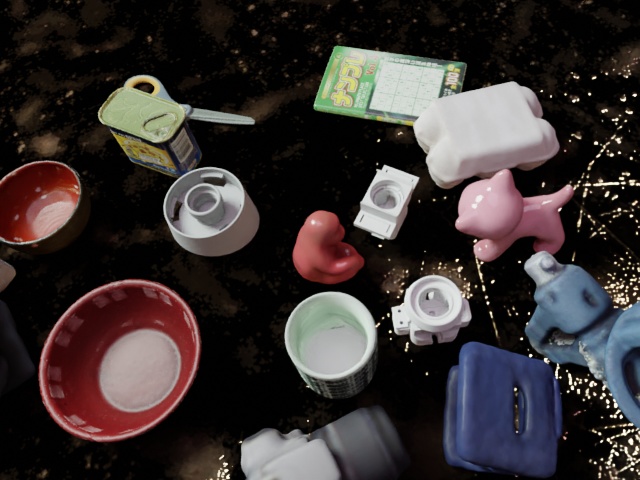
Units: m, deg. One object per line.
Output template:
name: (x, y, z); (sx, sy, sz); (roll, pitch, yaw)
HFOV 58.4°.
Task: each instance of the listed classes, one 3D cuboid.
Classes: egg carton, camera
egg carton: (0.188, -0.120, 0.658); (0.150, 0.069, 0.107); (-14, 63, -2)
camera: (0.014, 0.212, 0.489); (0.137, 0.101, 0.143); (-26, 64, -8)

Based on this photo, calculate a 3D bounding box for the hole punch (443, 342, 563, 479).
hole punch: (0.165, 0.151, 0.511); (0.101, 0.091, 0.108); (5, 64, 8)

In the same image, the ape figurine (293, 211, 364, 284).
ape figurine: (0.006, 0.002, 0.601); (0.076, 0.092, 0.077); (-14, 63, -1)

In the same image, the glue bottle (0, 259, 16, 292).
glue bottle: (-0.397, -0.001, 0.596); (0.078, 0.173, 0.037); (25, 68, 17)

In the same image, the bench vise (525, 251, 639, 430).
bench vise: (0.258, 0.083, 0.464); (0.207, 0.220, 0.121); (25, 68, 17)

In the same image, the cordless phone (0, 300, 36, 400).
cordless phone: (-0.372, 0.087, 0.542); (0.094, 0.185, 0.147); (-38, 66, -13)

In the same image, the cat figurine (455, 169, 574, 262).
cat figurine: (0.194, -0.030, 0.585); (0.127, 0.118, 0.067); (-9, 63, 1)
